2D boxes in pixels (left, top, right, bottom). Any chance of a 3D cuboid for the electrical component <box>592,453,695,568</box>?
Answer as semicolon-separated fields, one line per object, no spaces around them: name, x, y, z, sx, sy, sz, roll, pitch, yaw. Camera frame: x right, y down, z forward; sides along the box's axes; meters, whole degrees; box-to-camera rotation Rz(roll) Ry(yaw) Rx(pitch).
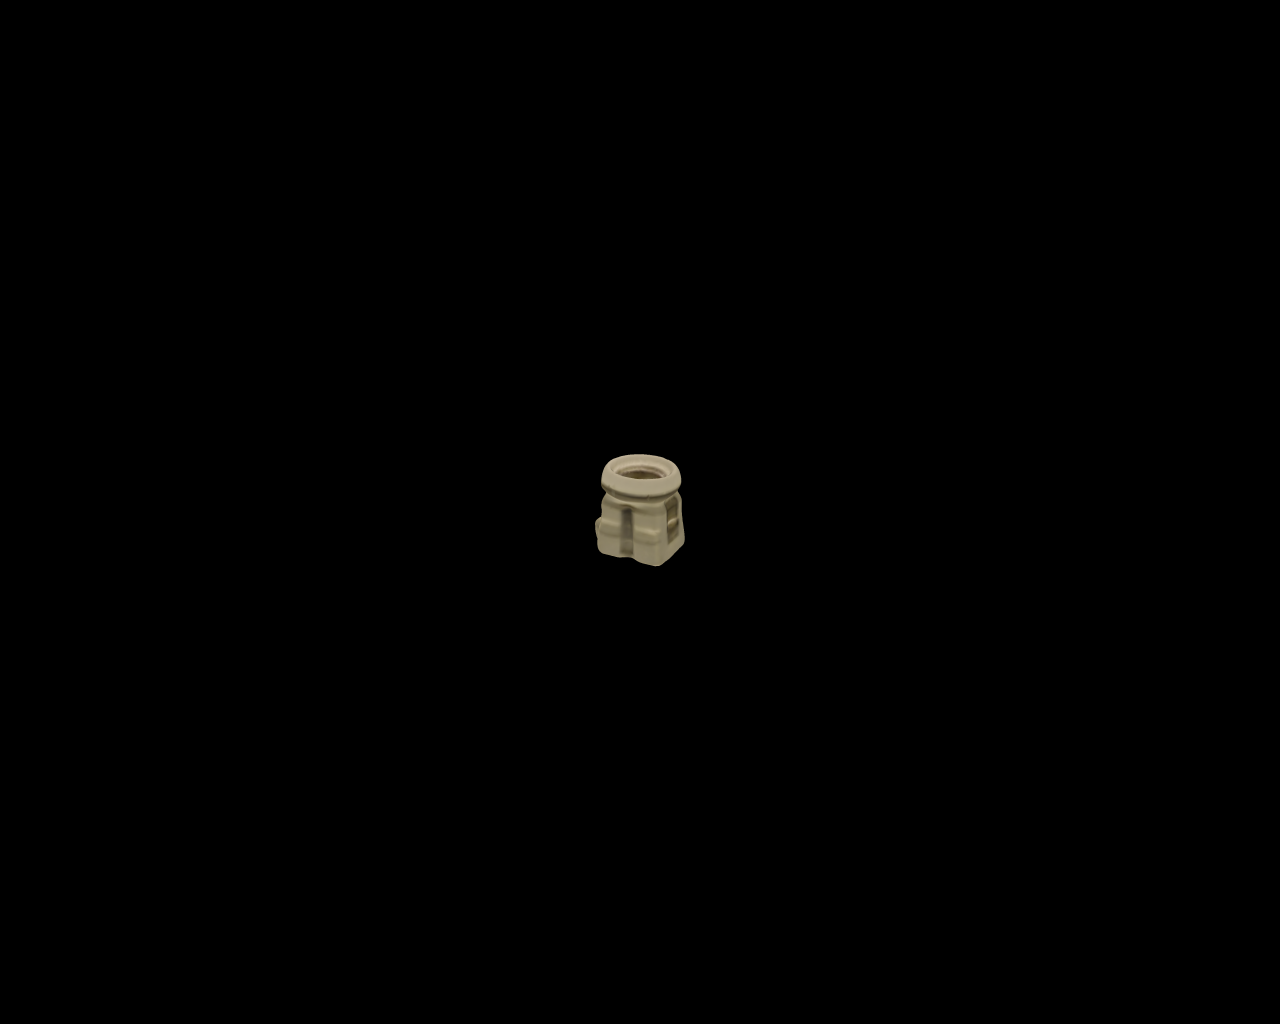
electrical component;0.001;-0.003;0.650;0.066;0.055;0.048;12;28;25
